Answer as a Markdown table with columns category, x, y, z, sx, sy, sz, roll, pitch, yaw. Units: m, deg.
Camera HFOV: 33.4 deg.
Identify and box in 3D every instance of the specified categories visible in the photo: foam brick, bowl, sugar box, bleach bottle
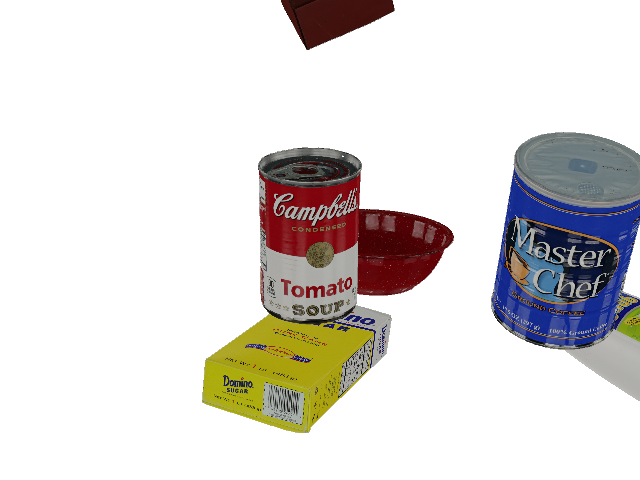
| category | x | y | z | sx | sy | sz | roll | pitch | yaw |
| --- | --- | --- | --- | --- | --- | --- | --- | --- | --- |
| foam brick | 0.010 | -0.192 | 0.812 | 0.078 | 0.053 | 0.051 | -25 | -31 | -2 |
| bowl | 0.054 | 0.015 | 1.087 | 0.162 | 0.055 | 0.162 | 1 | 17 | -1 |
| sugar box | -0.015 | 0.095 | 0.887 | 0.093 | 0.048 | 0.176 | 14 | 23 | 20 |
| bleach bottle | 0.268 | 0.083 | 1.038 | 0.102 | 0.068 | 0.251 | -17 | 25 | -26 |

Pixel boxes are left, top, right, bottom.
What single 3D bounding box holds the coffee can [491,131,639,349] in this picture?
| category | x | y | z | sx | sy | sz | roll | pitch | yaw |
| --- | --- | --- | --- | --- | --- | --- | --- | --- | --- |
| coffee can | 0.195 | 0.000 | 0.842 | 0.103 | 0.140 | 0.103 | 2 | 34 | -1 |

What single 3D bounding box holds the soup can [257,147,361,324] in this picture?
| category | x | y | z | sx | sy | sz | roll | pitch | yaw |
| --- | --- | --- | --- | --- | --- | --- | --- | --- | --- |
| soup can | -0.008 | -0.004 | 0.715 | 0.068 | 0.102 | 0.068 | 0 | 23 | 0 |
